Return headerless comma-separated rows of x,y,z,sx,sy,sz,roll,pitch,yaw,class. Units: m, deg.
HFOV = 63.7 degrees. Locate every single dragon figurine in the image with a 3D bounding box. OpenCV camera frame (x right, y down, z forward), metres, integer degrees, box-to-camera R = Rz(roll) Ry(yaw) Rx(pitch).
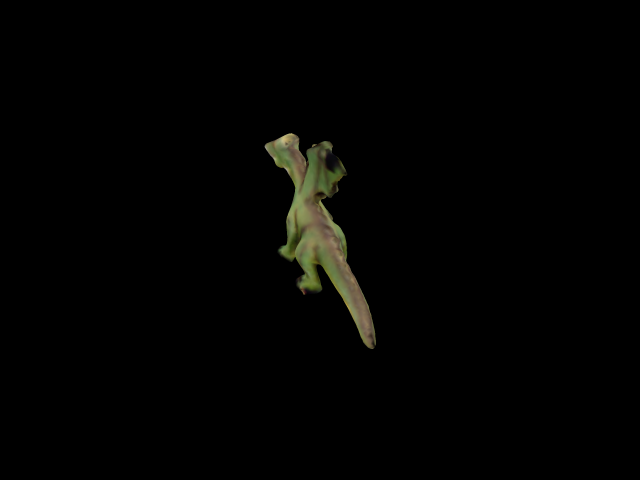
0.003,-0.043,0.850,0.123,0.237,0.418,-17,43,-20,dragon figurine
